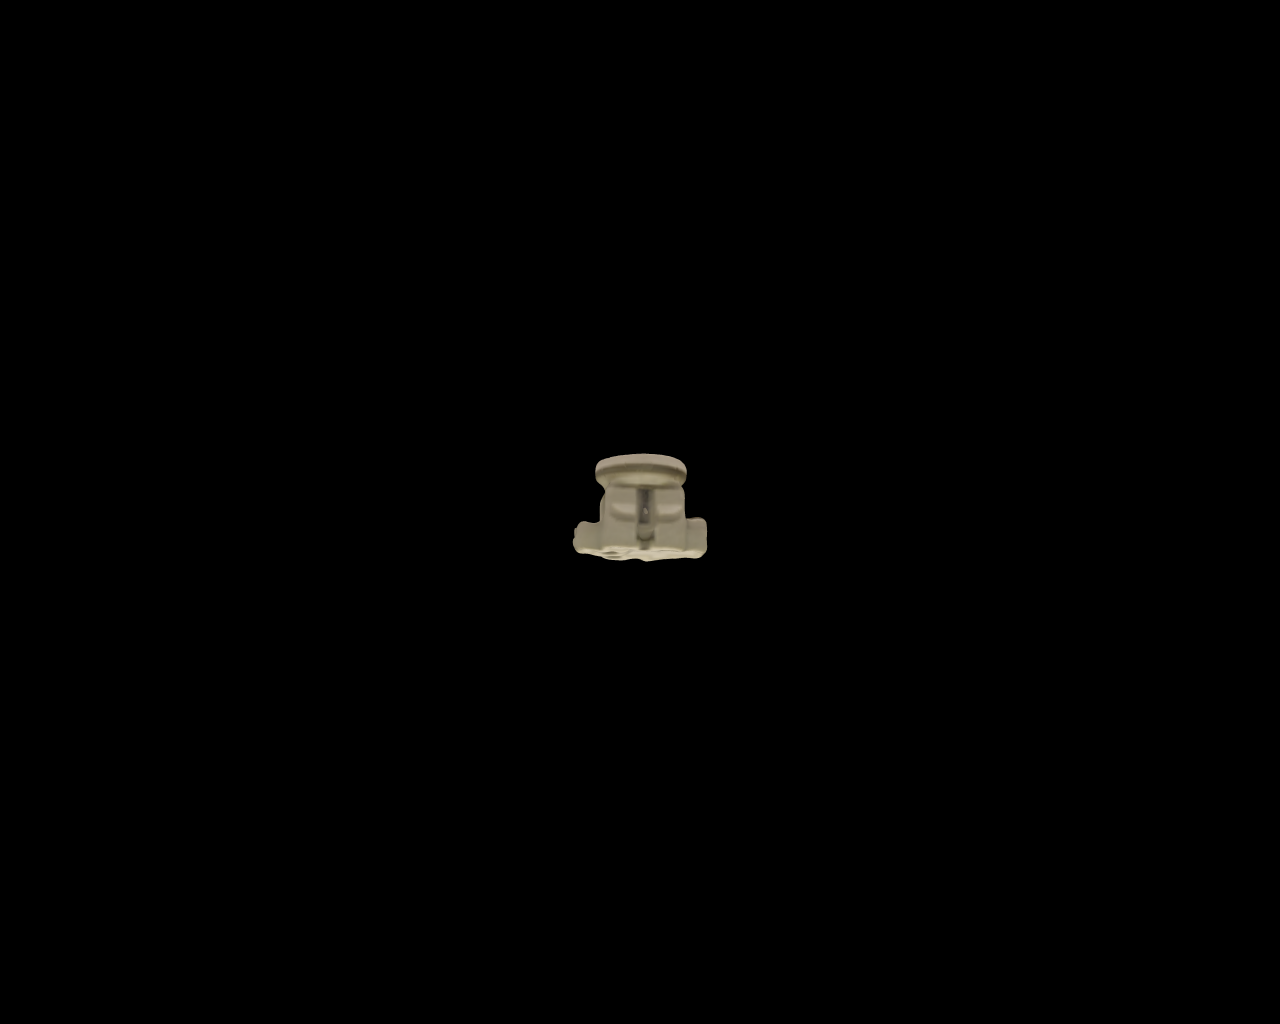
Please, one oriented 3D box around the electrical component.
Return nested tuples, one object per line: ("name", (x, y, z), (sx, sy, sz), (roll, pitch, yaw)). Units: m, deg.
("electrical component", (0.001, -0.003, 0.650), (0.078, 0.057, 0.058), (1, -11, -7))
